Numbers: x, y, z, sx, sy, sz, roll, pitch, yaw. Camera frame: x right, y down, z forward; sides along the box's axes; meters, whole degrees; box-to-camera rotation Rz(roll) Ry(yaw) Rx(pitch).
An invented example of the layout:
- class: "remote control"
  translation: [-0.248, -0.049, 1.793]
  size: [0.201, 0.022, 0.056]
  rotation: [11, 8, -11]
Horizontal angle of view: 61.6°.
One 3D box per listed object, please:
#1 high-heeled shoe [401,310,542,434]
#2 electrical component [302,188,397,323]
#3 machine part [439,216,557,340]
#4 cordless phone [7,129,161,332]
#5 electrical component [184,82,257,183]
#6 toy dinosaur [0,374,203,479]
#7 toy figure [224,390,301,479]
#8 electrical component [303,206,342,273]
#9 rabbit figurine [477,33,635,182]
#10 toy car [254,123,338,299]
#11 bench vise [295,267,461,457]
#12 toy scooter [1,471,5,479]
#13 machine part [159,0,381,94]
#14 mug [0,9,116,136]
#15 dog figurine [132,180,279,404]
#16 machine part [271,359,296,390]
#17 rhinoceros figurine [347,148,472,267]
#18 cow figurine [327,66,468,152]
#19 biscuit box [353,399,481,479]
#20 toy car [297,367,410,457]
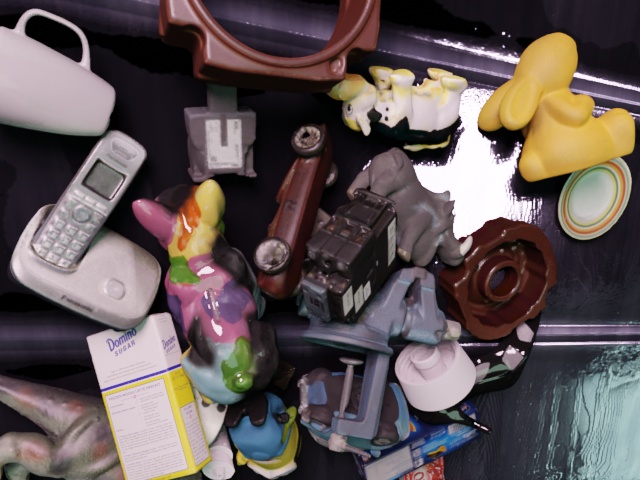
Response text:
- class: "high-heeled shoe"
  translation: [0.237, 0.183, 0.836]
  size: [0.249, 0.145, 0.086]
  rotation: [-54, 154, -24]
- class: "electrical component"
  translation: [0.033, 0.026, 0.604]
  size: [0.134, 0.058, 0.114]
  rotation: [-48, 147, -32]
- class: "machine part"
  translation: [0.257, 0.054, 0.778]
  size: [0.179, 0.056, 0.179]
  rotation: [-7, 112, -18]
- class: "cordless phone"
  translation: [-0.217, -0.010, 0.568]
  size: [0.146, 0.089, 0.184]
  rotation: [34, 87, -28]
- class: "electrical component"
  translation: [-0.108, -0.123, 0.575]
  size: [0.075, 0.048, 0.119]
  rotation: [-9, 114, -17]
- class: "toy dinosaur"
  translation: [-0.263, 0.276, 0.651]
  size: [0.192, 0.131, 0.404]
  rotation: [-30, 112, -26]
- class: "toy figure"
  translation: [-0.067, 0.246, 0.696]
  size: [0.089, 0.082, 0.179]
  rotation: [-54, 148, -33]
- class: "electrical component"
  translation: [-0.001, -0.004, 0.668]
  size: [0.078, 0.045, 0.102]
  rotation: [35, 95, -8]
- class: "rabbit figurine"
  translation: [0.286, -0.168, 0.682]
  size: [0.162, 0.122, 0.173]
  rotation: [-13, 101, -5]
- class: "toy car"
  translation: [-0.026, -0.034, 0.589]
  size: [0.089, 0.053, 0.202]
  rotation: [56, 46, -63]
- class: "bench vise"
  translation: [0.066, 0.149, 0.688]
  size: [0.223, 0.129, 0.240]
  rotation: [17, 74, -17]
- class: "toy scooter"
  translation: [-0.416, 0.354, 0.645]
  size: [0.135, 0.075, 0.183]
  rotation: [-26, 115, -8]
- class: "machine part"
  translation: [-0.044, -0.246, 0.500]
  size: [0.201, 0.087, 0.200]
  rotation: [1, 95, -19]
- class: "mug"
  translation: [-0.248, -0.149, 0.503]
  size: [0.107, 0.081, 0.109]
  rotation: [17, 97, -36]
- class: "dog figurine"
  translation: [-0.121, 0.045, 0.573]
  size: [0.108, 0.192, 0.218]
  rotation: [-17, 132, -6]
- class: "machine part"
  translation: [-0.101, 0.165, 0.687]
  size: [0.139, 0.084, 0.039]
  rotation: [17, 84, -34]
- class: "rhinoceros figurine"
  translation: [0.120, -0.032, 0.688]
  size: [0.112, 0.073, 0.190]
  rotation: [-47, 117, -10]
- class: "cow figurine"
  translation: [0.083, -0.151, 0.626]
  size: [0.167, 0.068, 0.098]
  rotation: [-4, 118, -18]
- class: "biscuit box"
  translation: [0.150, 0.307, 0.838]
  size: [0.203, 0.063, 0.059]
  rotation: [-21, 116, -11]
- class: "toy car"
  translation: [0.038, 0.250, 0.755]
  size: [0.162, 0.109, 0.102]
  rotation: [11, 125, -14]
